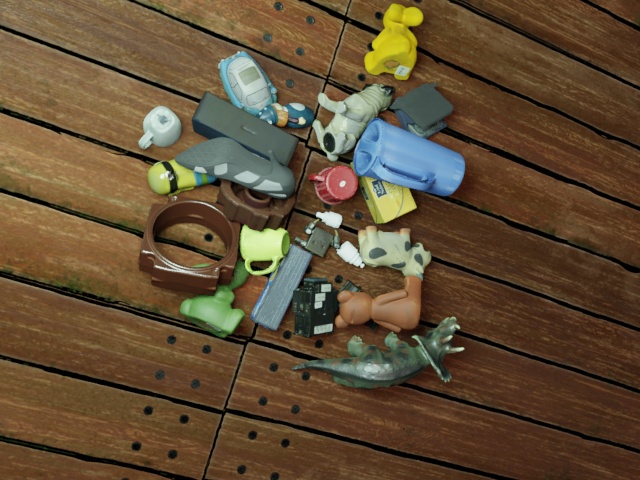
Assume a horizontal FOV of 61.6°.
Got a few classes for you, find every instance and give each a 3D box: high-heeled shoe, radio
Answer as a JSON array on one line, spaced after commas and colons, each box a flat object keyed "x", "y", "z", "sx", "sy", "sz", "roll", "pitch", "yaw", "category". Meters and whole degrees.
[{"x": -0.179, "y": -0.143, "z": 1.171, "sx": 0.249, "sy": 0.145, "sz": 0.086, "roll": 2, "pitch": 55, "yaw": 12, "category": "high-heeled shoe"}, {"x": -0.171, "y": -0.237, "z": 1.213, "sx": 0.229, "sy": 0.131, "sz": 0.073, "roll": 27, "pitch": 83, "yaw": -12, "category": "radio"}]

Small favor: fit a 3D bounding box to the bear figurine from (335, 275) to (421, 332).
[{"x": 0.139, "y": 0.154, "z": 1.277, "sx": 0.196, "sy": 0.132, "sz": 0.120, "roll": 4, "pitch": 117, "yaw": 9, "category": "bear figurine"}]

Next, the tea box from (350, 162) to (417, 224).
[{"x": 0.156, "y": -0.135, "z": 1.328, "sx": 0.098, "sy": 0.068, "sz": 0.169, "roll": -27, "pitch": 97, "yaw": -14, "category": "tea box"}]

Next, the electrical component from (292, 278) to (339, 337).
[{"x": -0.010, "y": 0.156, "z": 1.265, "sx": 0.115, "sy": 0.058, "sz": 0.134, "roll": 6, "pitch": 88, "yaw": -55, "category": "electrical component"}]

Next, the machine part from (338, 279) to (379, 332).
[{"x": 0.097, "y": 0.166, "z": 1.329, "sx": 0.139, "sy": 0.039, "sz": 0.084, "roll": 45, "pitch": 74, "yaw": -8, "category": "machine part"}]

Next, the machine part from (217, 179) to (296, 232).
[{"x": -0.142, "y": -0.094, "z": 1.212, "sx": 0.179, "sy": 0.056, "sz": 0.179, "roll": 15, "pitch": 42, "yaw": -14, "category": "machine part"}]

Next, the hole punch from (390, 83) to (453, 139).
[{"x": 0.258, "y": -0.317, "z": 1.355, "sx": 0.142, "sy": 0.092, "sz": 0.116, "roll": -32, "pitch": 68, "yaw": -9, "category": "hole punch"}]

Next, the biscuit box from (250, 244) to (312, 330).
[{"x": -0.093, "y": 0.110, "z": 1.270, "sx": 0.063, "sy": 0.059, "sz": 0.202, "roll": 28, "pitch": 83, "yaw": -14, "category": "biscuit box"}]

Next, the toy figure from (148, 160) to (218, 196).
[{"x": -0.294, "y": -0.154, "z": 1.204, "sx": 0.180, "sy": 0.089, "sz": 0.082, "roll": -14, "pitch": 86, "yaw": -11, "category": "toy figure"}]

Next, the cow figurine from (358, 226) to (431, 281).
[{"x": 0.190, "y": 0.037, "z": 1.325, "sx": 0.195, "sy": 0.085, "sz": 0.127, "roll": 6, "pitch": 80, "yaw": -24, "category": "cow figurine"}]

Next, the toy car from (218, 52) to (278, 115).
[{"x": -0.162, "y": -0.359, "z": 1.232, "sx": 0.109, "sy": 0.103, "sz": 0.161, "roll": -28, "pitch": 99, "yaw": -13, "category": "toy car"}]

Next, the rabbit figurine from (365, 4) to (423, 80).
[{"x": 0.182, "y": -0.502, "z": 1.307, "sx": 0.122, "sy": 0.162, "sz": 0.173, "roll": 8, "pitch": 70, "yaw": -2, "category": "rabbit figurine"}]

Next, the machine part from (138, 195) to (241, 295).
[{"x": -0.278, "y": 0.008, "z": 1.162, "sx": 0.201, "sy": 0.087, "sz": 0.201, "roll": 10, "pitch": 53, "yaw": -13, "category": "machine part"}]

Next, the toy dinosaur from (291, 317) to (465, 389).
[{"x": 0.150, "y": 0.293, "z": 1.264, "sx": 0.405, "sy": 0.192, "sz": 0.131, "roll": -13, "pitch": 91, "yaw": -15, "category": "toy dinosaur"}]

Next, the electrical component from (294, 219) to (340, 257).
[{"x": -0.002, "y": -0.003, "z": 1.300, "sx": 0.102, "sy": 0.045, "sz": 0.078, "roll": 34, "pitch": 81, "yaw": -11, "category": "electrical component"}]

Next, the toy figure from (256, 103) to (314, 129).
[{"x": -0.083, "y": -0.290, "z": 1.247, "sx": 0.154, "sy": 0.064, "sz": 0.057, "roll": -8, "pitch": 100, "yaw": -44, "category": "toy figure"}]

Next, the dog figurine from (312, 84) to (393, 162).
[{"x": 0.094, "y": -0.287, "z": 1.309, "sx": 0.190, "sy": 0.121, "sz": 0.172, "roll": -17, "pitch": 137, "yaw": -35, "category": "dog figurine"}]

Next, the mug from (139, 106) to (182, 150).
[{"x": -0.357, "y": -0.247, "z": 1.180, "sx": 0.109, "sy": 0.107, "sz": 0.080, "roll": -41, "pitch": 98, "yaw": -13, "category": "mug"}]

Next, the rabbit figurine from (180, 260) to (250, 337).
[{"x": -0.233, "y": 0.116, "z": 1.225, "sx": 0.159, "sy": 0.121, "sz": 0.170, "roll": 27, "pitch": 65, "yaw": -6, "category": "rabbit figurine"}]
